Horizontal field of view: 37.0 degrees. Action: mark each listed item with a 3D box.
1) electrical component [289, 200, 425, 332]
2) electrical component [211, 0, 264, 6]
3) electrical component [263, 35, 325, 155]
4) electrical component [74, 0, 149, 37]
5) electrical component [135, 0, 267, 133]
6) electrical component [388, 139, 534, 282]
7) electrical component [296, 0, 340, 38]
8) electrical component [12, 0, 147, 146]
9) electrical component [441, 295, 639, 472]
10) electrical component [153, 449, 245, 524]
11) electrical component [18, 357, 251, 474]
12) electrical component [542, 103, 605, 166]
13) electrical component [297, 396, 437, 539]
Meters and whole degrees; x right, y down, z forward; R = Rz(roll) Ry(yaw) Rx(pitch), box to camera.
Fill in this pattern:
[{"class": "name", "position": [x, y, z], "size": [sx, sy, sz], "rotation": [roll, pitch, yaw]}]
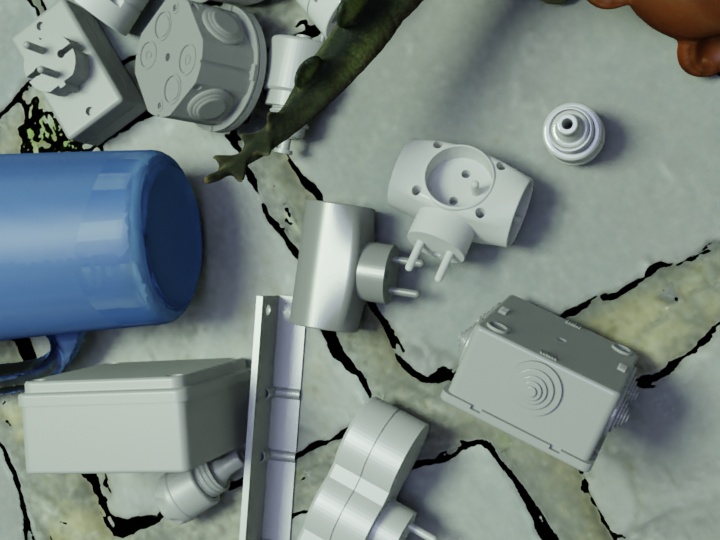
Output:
[{"class": "electrical component", "position": [0.000, 0.000, 0.660], "size": [0.079, 0.043, 0.077], "rotation": [9, 92, 16]}, {"class": "electrical component", "position": [-0.093, -0.219, 0.661], "size": [0.108, 0.060, 0.108], "rotation": [8, 104, 35]}, {"class": "electrical component", "position": [-0.041, -0.111, 0.674], "size": [0.040, 0.040, 0.078], "rotation": [11, 93, 16]}, {"class": "electrical component", "position": [-0.162, -0.189, 0.704], "size": [0.055, 0.055, 0.047], "rotation": [39, 96, 13]}, {"class": "electrical component", "position": [-0.100, -0.128, 0.673], "size": [0.080, 0.051, 0.080], "rotation": [-4, 84, 46]}, {"class": "electrical component", "position": [0.053, -0.031, 0.637], "size": [0.077, 0.044, 0.079], "rotation": [21, 73, 15]}, {"class": "electrical component", "position": [-0.014, -0.176, 0.661], "size": [0.055, 0.055, 0.047], "rotation": [-44, 75, 11]}, {"class": "electrical component", "position": [-0.192, -0.131, 0.699], "size": [0.047, 0.076, 0.083], "rotation": [-33, 81, 13]}, {"class": "electrical component", "position": [0.104, 0.059, 0.601], "size": [0.100, 0.100, 0.048], "rotation": [26, 109, 15]}, {"class": "electrical component", "position": [-0.101, 0.136, 0.691], "size": [0.061, 0.035, 0.035], "rotation": [-33, 81, 10]}, {"class": "electrical component", "position": [-0.134, 0.089, 0.663], "size": [0.109, 0.109, 0.056], "rotation": [-4, 91, 16]}, {"class": "electrical component", "position": [0.122, -0.079, 0.616], "size": [0.035, 0.061, 0.035], "rotation": [0, 89, 16]}, {"class": "electrical component", "position": [0.010, 0.154, 0.650], "size": [0.074, 0.052, 0.138], "rotation": [27, 96, 15]}]
